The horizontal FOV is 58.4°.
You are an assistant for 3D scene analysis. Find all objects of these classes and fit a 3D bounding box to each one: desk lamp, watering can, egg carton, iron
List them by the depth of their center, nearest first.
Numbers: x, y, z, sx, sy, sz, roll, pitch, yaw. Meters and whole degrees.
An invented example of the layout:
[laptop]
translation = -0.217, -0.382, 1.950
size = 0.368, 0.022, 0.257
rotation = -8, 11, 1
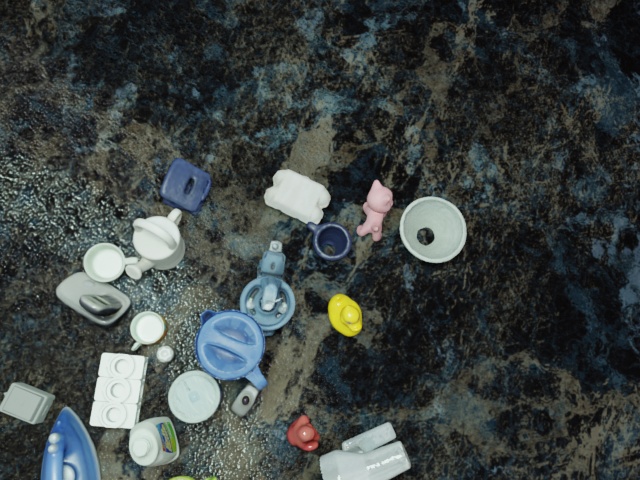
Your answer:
[iron]
translation = -0.516, 0.468, 1.146
size = 0.119, 0.141, 0.258
rotation = -9, 78, -10
[desk lamp]
translation = 0.096, 0.467, 1.193
size = 0.203, 0.213, 0.118
rotation = -22, 80, -12
[watering can]
translation = -0.358, 0.006, 1.254
size = 0.101, 0.194, 0.173
rotation = 9, 75, -5
[egg carton]
translation = -0.054, -0.104, 1.388
size = 0.150, 0.069, 0.107
rotation = 25, 74, -1

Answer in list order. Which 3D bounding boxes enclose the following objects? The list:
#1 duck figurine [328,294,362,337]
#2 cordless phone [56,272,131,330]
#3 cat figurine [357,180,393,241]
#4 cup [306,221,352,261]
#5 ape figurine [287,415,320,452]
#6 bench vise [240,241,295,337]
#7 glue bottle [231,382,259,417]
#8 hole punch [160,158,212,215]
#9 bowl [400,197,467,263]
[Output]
[duck figurine]
translation = 0.064, 0.171, 1.328
size = 0.077, 0.086, 0.104
rotation = -27, 81, -13
[cordless phone]
translation = -0.491, 0.121, 1.212
size = 0.147, 0.185, 0.094
rotation = 28, 74, 0
[cat figurine]
translation = 0.139, -0.073, 1.383
size = 0.067, 0.117, 0.128
rotation = 13, 75, -4
[cup]
translation = 0.012, 0.005, 1.358
size = 0.118, 0.095, 0.092
rotation = 36, 74, 2
[ape figurine]
translation = -0.033, 0.423, 1.249
size = 0.076, 0.092, 0.078
rotation = 1, 76, -7
[bench vise]
translation = -0.120, 0.100, 1.251
size = 0.121, 0.219, 0.207
rotation = -9, 78, -10
[glue bottle]
translation = -0.156, 0.337, 1.212
size = 0.037, 0.173, 0.078
rotation = 32, 74, 1
[hole punch]
translation = -0.312, -0.127, 1.347
size = 0.101, 0.091, 0.109
rotation = 20, 74, -2
[bowl]
translation = 0.269, -0.018, 1.409
size = 0.167, 0.074, 0.167
rotation = 2, 76, -7
